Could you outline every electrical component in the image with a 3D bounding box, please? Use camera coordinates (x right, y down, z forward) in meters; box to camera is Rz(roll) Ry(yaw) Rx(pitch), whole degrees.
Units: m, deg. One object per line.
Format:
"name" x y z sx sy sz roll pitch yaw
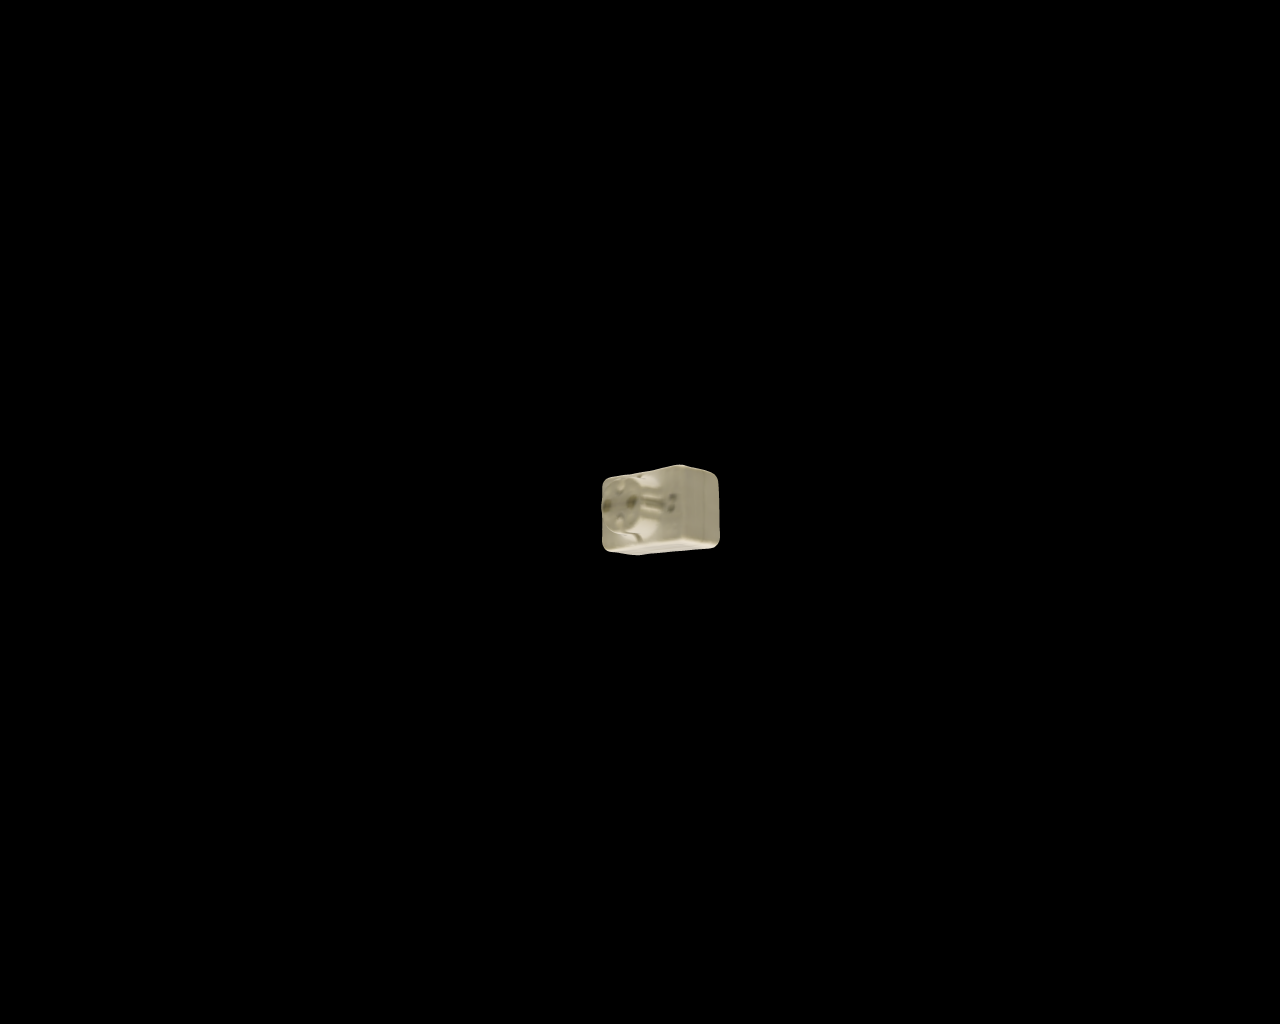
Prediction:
"electrical component" 0.001 -0.003 0.650 0.065 0.047 0.077 -8 -13 39
